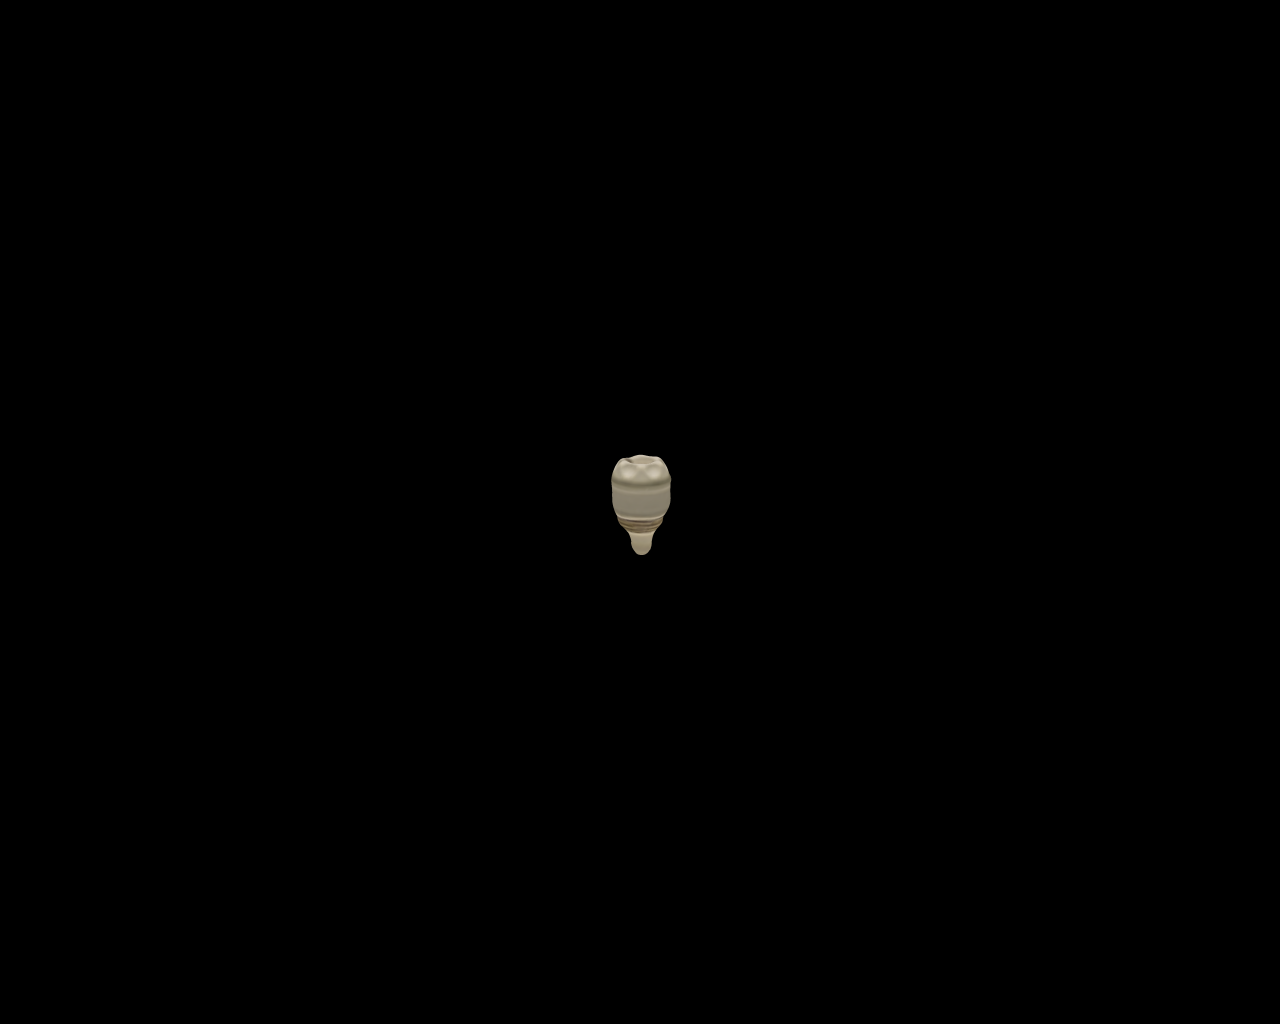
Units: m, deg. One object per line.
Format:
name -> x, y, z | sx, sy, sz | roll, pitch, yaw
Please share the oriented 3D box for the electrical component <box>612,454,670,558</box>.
electrical component -> 0.001, -0.003, 0.650 | 0.035, 0.061, 0.035 | 0, 18, 0
